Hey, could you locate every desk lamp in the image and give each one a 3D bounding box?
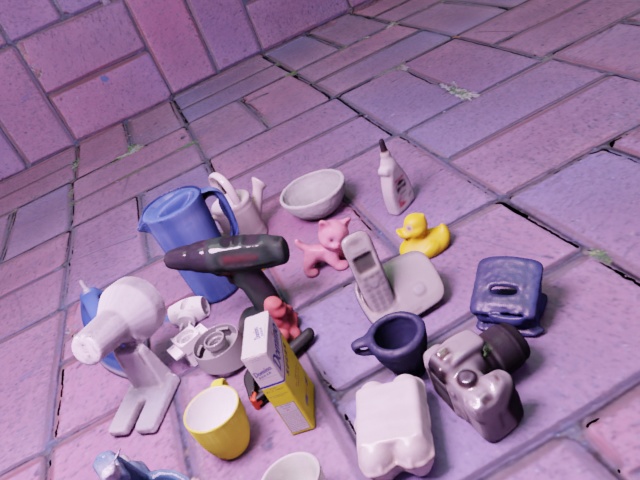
[{"bbox_3d":[-0.340,0.200,1.021,0.117,0.214,0.203,-12,33,18],"label":"desk lamp"}]

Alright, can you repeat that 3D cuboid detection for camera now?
[{"bbox_3d":[0.229,0.175,0.792,0.137,0.101,0.142,-31,32,-11],"label":"camera"}]

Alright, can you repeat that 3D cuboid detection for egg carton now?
[{"bbox_3d":[0.101,0.255,0.787,0.107,0.069,0.150,-16,32,12],"label":"egg carton"}]

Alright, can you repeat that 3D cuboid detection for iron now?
[{"bbox_3d":[-0.440,0.177,1.190,0.119,0.142,0.257,-35,33,-17],"label":"iron"}]

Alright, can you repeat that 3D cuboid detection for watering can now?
[{"bbox_3d":[-0.204,-0.085,1.375,0.100,0.194,0.173,2,40,36],"label":"watering can"}]

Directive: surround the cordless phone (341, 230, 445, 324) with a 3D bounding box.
[{"bbox_3d":[0.120,0.050,0.970,0.147,0.185,0.094,-29,32,-8],"label":"cordless phone"}]

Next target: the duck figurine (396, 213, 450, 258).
[{"bbox_3d":[0.196,-0.015,1.111,0.104,0.086,0.077,-21,32,5],"label":"duck figurine"}]

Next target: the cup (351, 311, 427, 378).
[{"bbox_3d":[0.114,0.175,0.874,0.117,0.095,0.091,-16,32,13],"label":"cup"}]

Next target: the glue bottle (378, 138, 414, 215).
[{"bbox_3d":[0.156,-0.143,1.245,0.037,0.173,0.078,7,43,40],"label":"glue bottle"}]

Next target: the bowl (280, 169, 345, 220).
[{"bbox_3d":[-0.008,-0.098,1.380,0.167,0.075,0.167,-17,32,11],"label":"bowl"}]

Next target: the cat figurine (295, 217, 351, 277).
[{"bbox_3d":[0.011,0.004,1.174,0.127,0.118,0.067,-15,33,14],"label":"cat figurine"}]

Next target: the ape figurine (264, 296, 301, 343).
[{"bbox_3d":[-0.075,0.143,1.049,0.075,0.092,0.078,1,39,34],"label":"ape figurine"}]

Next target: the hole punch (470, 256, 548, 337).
[{"bbox_3d":[0.294,0.087,0.890,0.108,0.091,0.101,1,40,35],"label":"hole punch"}]

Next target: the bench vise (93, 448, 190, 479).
[{"bbox_3d":[-0.248,0.340,0.746,0.206,0.220,0.122,3,41,37],"label":"bench vise"}]

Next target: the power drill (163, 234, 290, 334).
[{"bbox_3d":[-0.152,0.078,1.085,0.229,0.209,0.075,-17,32,11],"label":"power drill"}]
